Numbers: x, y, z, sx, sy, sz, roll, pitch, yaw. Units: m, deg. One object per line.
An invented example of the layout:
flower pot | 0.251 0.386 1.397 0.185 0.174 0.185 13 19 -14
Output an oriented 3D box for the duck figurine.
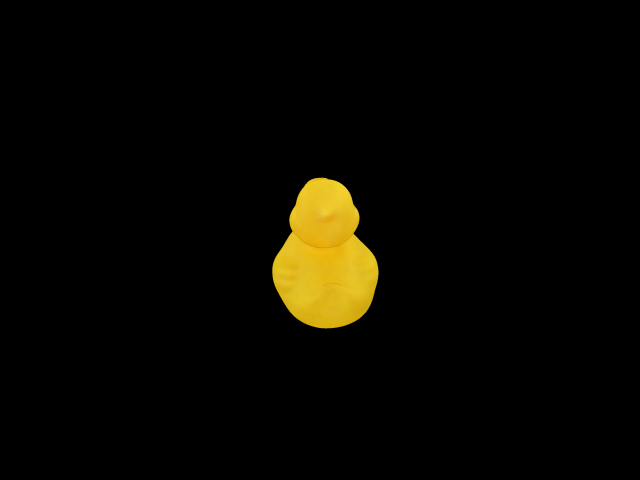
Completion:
duck figurine | 0.004 0.001 0.400 0.077 0.086 0.104 -4 43 -4
